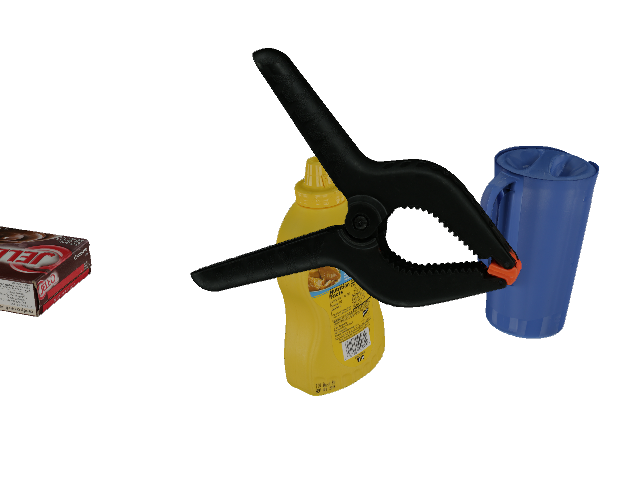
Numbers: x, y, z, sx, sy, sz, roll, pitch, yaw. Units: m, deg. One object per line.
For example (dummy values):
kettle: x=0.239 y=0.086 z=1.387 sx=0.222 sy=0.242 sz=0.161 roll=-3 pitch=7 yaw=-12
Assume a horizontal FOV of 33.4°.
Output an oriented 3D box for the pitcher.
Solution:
pitcher: x=0.277 y=0.006 z=1.414 sx=0.149 sy=0.243 sz=0.145 roll=5 pitch=24 yaw=5

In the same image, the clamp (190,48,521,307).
clamp: x=0.026 y=-0.025 z=0.673 sx=0.210 sy=0.165 sz=0.036 roll=14 pitch=15 yaw=13

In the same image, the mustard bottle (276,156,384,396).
mustard bottle: x=0.006 y=0.024 z=0.863 sx=0.096 sy=0.192 sz=0.058 roll=-27 pitch=33 yaw=-38

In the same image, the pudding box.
pudding box: x=-0.268 y=0.024 z=0.915 sx=0.114 sy=0.039 sz=0.090 roll=6 pitch=24 yaw=17
